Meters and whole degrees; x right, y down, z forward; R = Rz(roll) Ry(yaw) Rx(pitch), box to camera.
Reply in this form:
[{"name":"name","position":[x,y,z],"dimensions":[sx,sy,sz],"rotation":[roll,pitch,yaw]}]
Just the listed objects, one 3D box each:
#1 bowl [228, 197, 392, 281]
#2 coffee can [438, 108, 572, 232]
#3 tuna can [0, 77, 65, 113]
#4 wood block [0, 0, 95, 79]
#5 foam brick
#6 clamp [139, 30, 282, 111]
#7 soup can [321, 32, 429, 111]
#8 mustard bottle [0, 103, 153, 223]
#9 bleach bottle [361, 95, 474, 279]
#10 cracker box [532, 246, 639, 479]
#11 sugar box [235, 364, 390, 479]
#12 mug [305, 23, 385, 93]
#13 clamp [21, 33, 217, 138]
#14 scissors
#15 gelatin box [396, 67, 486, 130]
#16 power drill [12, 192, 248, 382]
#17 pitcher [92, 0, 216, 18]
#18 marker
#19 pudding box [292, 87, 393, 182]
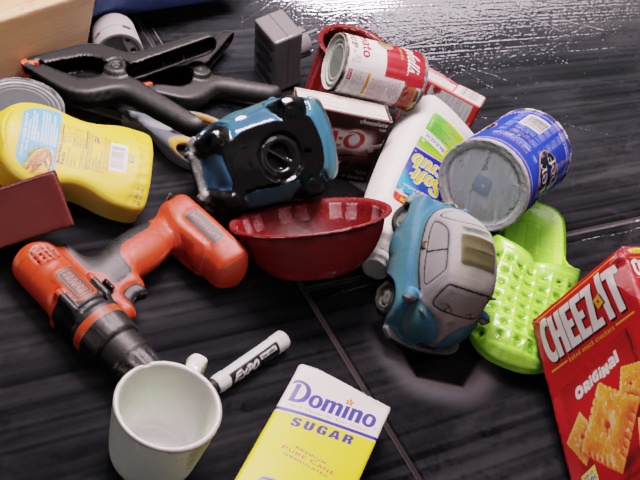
[{"name":"bowl","position":[-0.007,0.001,1.047],"dimensions":[0.162,0.055,0.162],"rotation":[-6,13,1]},{"name":"coffee can","position":[0.205,-0.079,1.172],"dimensions":[0.103,0.103,0.140],"rotation":[37,35,14]},{"name":"tuna can","position":[-0.306,-0.127,1.091],"dimensions":[0.086,0.034,0.086],"rotation":[12,43,-12]},{"name":"wood block","position":[-0.349,-0.227,1.132],"dimensions":[0.090,0.091,0.205],"rotation":[40,45,18]},{"name":"foam brick","position":[-0.267,-0.027,0.962],"dimensions":[0.078,0.053,0.051],"rotation":[-18,9,-9]},{"name":"clamp","position":[-0.130,-0.179,1.220],"dimensions":[0.171,0.039,0.120],"rotation":[-31,60,-35]},{"name":"soup can","position":[0.060,-0.187,1.187],"dimensions":[0.102,0.069,0.068],"rotation":[10,44,-22]},{"name":"mustard bottle","position":[-0.260,-0.082,1.028],"dimensions":[0.191,0.058,0.096],"rotation":[15,57,-23]},{"name":"bleach bottle","position":[0.100,-0.048,1.167],"dimensions":[0.102,0.068,0.250],"rotation":[45,44,-20]},{"name":"cracker box","position":[0.278,0.136,0.960],"dimensions":[0.072,0.164,0.214],"rotation":[3,60,-22]},{"name":"sugar box","position":[-0.012,0.189,0.896],"dimensions":[0.093,0.048,0.176],"rotation":[27,43,4]},{"name":"mug","position":[0.037,-0.191,1.273],"dimensions":[0.093,0.082,0.117],"rotation":[-14,54,-35]},{"name":"clamp","position":[-0.212,-0.167,1.136],"dimensions":[0.210,0.036,0.164],"rotation":[-1,45,-8]},{"name":"scissors","position":[-0.194,-0.116,1.144],"dimensions":[0.201,0.016,0.096],"rotation":[4,46,-20]},{"name":"gelatin box","position":[0.146,-0.160,1.298],"dimensions":[0.089,0.073,0.030],"rotation":[29,41,7]},{"name":"power drill","position":[-0.155,0.042,0.970],"dimensions":[0.184,0.057,0.187],"rotation":[42,45,20]},{"name":"pitcher","position":[-0.199,-0.338,1.266],"dimensions":[0.149,0.145,0.242],"rotation":[30,33,36]},{"name":"marker","position":[-0.073,0.116,0.961],"dimensions":[0.020,0.020,0.120],"rotation":[42,45,18]},{"name":"pudding box","position":[0.012,-0.116,1.180],"dimensions":[0.113,0.090,0.039],"rotation":[7,44,-19]}]
